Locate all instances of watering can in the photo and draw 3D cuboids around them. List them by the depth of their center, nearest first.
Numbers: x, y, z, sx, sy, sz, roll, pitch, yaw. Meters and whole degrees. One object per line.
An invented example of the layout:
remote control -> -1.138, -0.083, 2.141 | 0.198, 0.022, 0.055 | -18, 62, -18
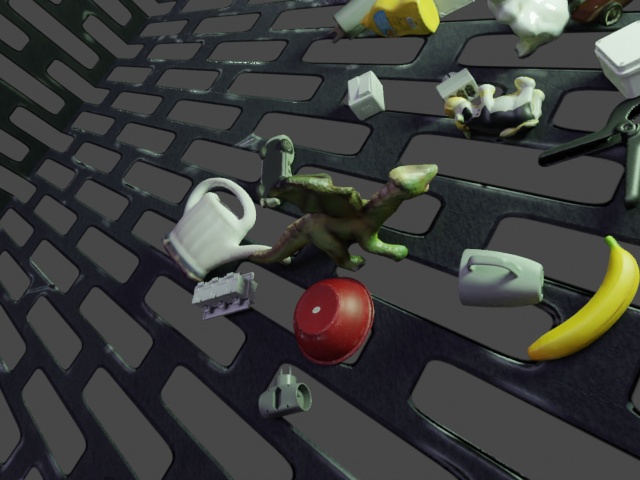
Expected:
watering can -> -0.219, 0.001, 1.123 | 0.224, 0.102, 0.353 | -46, 52, 3

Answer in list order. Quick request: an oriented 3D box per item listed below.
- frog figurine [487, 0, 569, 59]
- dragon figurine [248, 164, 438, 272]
frog figurine -> 0.368, -0.419, 0.911 | 0.123, 0.157, 0.139 | 11, 68, 41
dragon figurine -> 0.003, -0.044, 0.865 | 0.408, 0.238, 0.125 | -13, 55, 20
